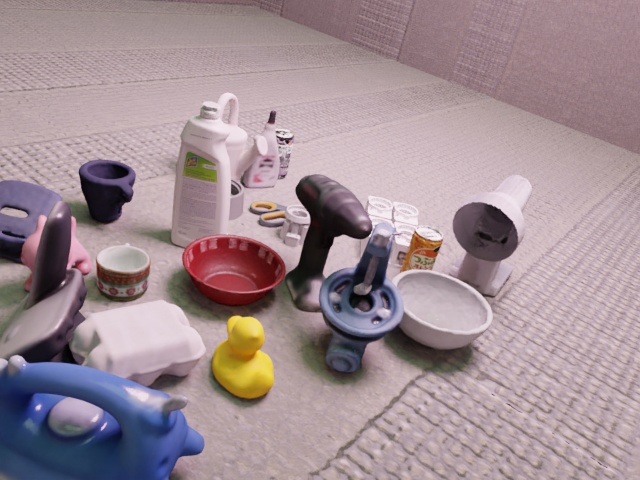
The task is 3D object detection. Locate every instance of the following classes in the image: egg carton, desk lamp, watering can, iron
[{"bbox_3d":[-0.226,0.133,0.713,0.151,0.069,0.107,-10,38,-37],"label":"egg carton"},{"bbox_3d":[0.316,-0.009,1.058,0.117,0.213,0.204,27,32,22],"label":"desk lamp"},{"bbox_3d":[-0.194,-0.209,1.193,0.173,0.194,0.101,10,29,-8],"label":"watering can"},{"bbox_3d":[-0.246,0.173,0.560,0.258,0.141,0.118,16,29,2],"label":"iron"}]

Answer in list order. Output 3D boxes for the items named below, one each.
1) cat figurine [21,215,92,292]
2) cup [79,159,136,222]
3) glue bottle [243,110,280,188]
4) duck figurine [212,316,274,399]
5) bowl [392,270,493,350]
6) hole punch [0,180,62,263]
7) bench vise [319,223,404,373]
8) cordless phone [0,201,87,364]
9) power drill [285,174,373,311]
[{"bbox_3d":[-0.371,0.014,0.803,0.067,0.118,0.128,13,29,-3],"label":"cat figurine"},{"bbox_3d":[-0.359,-0.074,0.985,0.117,0.095,0.092,33,34,29],"label":"cup"},{"bbox_3d":[-0.116,-0.195,1.227,0.078,0.173,0.037,-9,37,-36],"label":"glue bottle"},{"bbox_3d":[-0.094,0.143,0.738,0.078,0.086,0.104,-7,36,-33],"label":"duck figurine"},{"bbox_3d":[0.183,0.122,0.913,0.167,0.075,0.167,11,29,-6],"label":"bowl"},{"bbox_3d":[-0.455,-0.029,0.867,0.108,0.091,0.101,14,29,-2],"label":"hole punch"},{"bbox_3d":[0.060,0.052,0.828,0.121,0.220,0.207,9,30,-10],"label":"bench vise"},{"bbox_3d":[-0.330,0.057,0.678,0.094,0.185,0.147,6,30,-15],"label":"cordless phone"},{"bbox_3d":[0.008,0.003,0.902,0.076,0.208,0.229,1,32,-23],"label":"power drill"}]
